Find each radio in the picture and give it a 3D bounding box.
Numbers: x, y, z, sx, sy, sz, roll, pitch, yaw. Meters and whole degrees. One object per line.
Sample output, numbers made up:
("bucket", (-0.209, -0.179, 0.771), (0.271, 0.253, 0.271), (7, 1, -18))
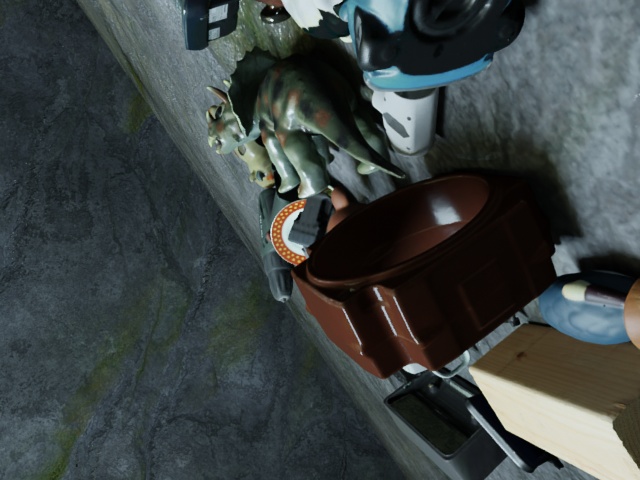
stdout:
("radio", (0.217, 0.303, 0.908), (0.073, 0.131, 0.230), (59, 167, -17))

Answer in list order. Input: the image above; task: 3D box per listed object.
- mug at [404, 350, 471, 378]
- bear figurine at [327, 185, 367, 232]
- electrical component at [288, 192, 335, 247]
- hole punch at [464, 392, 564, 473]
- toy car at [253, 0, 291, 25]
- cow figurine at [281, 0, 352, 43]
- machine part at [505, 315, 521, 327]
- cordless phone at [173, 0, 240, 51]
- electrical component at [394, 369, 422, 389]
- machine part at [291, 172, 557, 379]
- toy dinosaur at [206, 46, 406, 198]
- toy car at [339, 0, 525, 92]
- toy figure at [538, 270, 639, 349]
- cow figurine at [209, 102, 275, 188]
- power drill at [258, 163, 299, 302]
("mug", (0.161, 0.151, 0.778), (0.109, 0.107, 0.081), (60, 168, -10))
("bear figurine", (0.077, 0.020, 0.688), (0.195, 0.132, 0.120), (83, 173, -48))
("electrical component", (-0.001, -0.002, 0.722), (0.048, 0.119, 0.074), (17, -178, 37))
("hole punch", (0.257, 0.207, 0.662), (0.142, 0.092, 0.115), (44, -166, 30))
("toy car", (-0.099, -0.322, 0.645), (0.202, 0.053, 0.089), (46, 162, 39))
("cow figurine", (0.020, -0.209, 0.455), (0.098, 0.068, 0.167), (56, 172, -32))
("machine part", (0.171, 0.042, 0.623), (0.139, 0.039, 0.084), (38, 168, 48))
("cordless phone", (-0.202, -0.388, 0.789), (0.184, 0.089, 0.146), (60, 168, -2))
("electrical component", (0.135, 0.152, 0.861), (0.134, 0.115, 0.058), (49, 162, 26))
("machine part", (0.086, 0.018, 0.490), (0.087, 0.201, 0.202), (61, 167, -17))
("toy dinosaur", (-0.026, -0.160, 0.664), (0.192, 0.131, 0.405), (62, 159, -17))
("toy car", (0.062, -0.175, 0.318), (0.161, 0.109, 0.103), (89, 164, -53))
("toy figure", (0.228, 0.052, 0.389), (0.154, 0.064, 0.057), (-179, 93, -70))
("cow figurine", (-0.134, -0.189, 1.058), (0.194, 0.085, 0.127), (61, 172, -24))
("power drill", (-0.062, -0.030, 0.984), (0.207, 0.086, 0.232), (105, 159, -52))
